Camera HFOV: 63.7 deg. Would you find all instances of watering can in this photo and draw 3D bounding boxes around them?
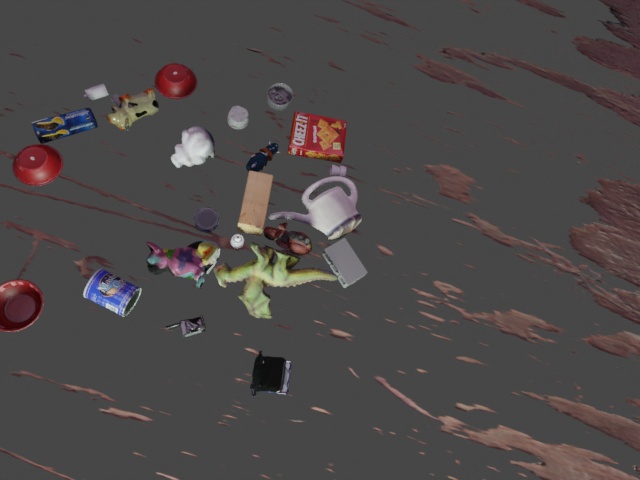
[{"bbox_3d":[0.006,-0.094,1.869,0.351,0.102,0.226,-32,79,-19],"label":"watering can"}]

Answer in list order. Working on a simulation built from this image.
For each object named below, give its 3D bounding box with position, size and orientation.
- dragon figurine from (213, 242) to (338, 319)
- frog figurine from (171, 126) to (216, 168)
[{"bbox_3d":[-0.165,0.151,1.761,0.410,0.121,0.244,22,84,0],"label":"dragon figurine"},{"bbox_3d":[-0.465,-0.335,1.862,0.161,0.122,0.137,-26,96,-30],"label":"frog figurine"}]
